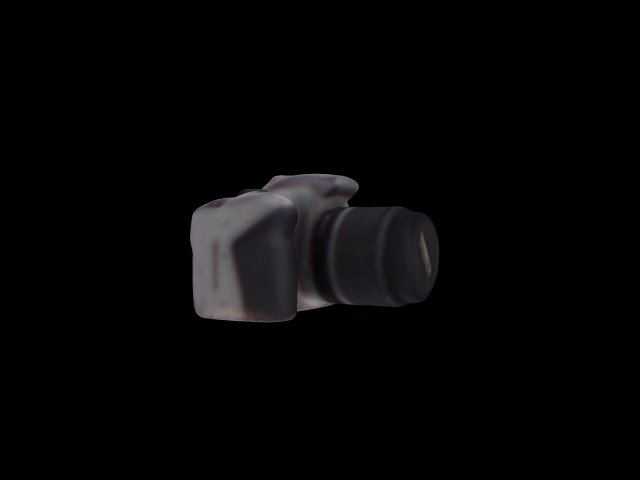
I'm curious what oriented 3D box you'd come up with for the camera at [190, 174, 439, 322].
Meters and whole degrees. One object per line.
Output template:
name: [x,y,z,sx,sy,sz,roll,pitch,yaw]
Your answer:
camera: [0.004,0.001,0.400,0.136,0.101,0.144,0,0,32]
